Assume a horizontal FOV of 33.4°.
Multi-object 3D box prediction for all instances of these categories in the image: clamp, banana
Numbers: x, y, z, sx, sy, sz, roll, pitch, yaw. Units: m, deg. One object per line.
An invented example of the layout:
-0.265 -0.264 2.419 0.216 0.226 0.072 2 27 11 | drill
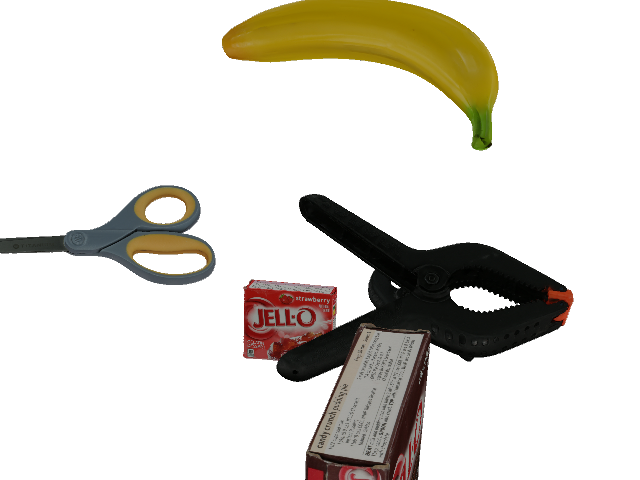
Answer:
0.107 0.075 1.181 0.120 0.171 0.039 5 -43 -5 | clamp
0.030 -0.114 0.631 0.198 0.069 0.037 24 -29 33 | banana
0.071 0.045 0.758 0.210 0.164 0.036 11 -40 6 | clamp

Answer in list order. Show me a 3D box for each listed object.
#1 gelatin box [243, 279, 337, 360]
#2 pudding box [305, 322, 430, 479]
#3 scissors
-0.030 0.079 1.031 0.089 0.073 0.030 5 16 10 | gelatin box
0.021 0.102 0.475 0.039 0.090 0.113 8 26 9 | pudding box
-0.180 -0.013 0.841 0.201 0.096 0.016 11 -33 -6 | scissors
